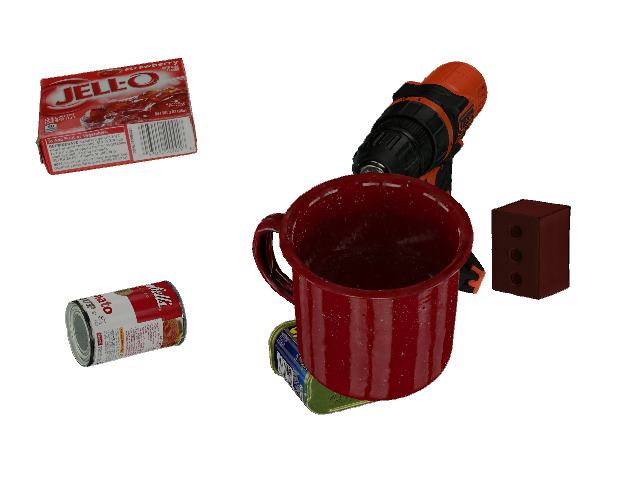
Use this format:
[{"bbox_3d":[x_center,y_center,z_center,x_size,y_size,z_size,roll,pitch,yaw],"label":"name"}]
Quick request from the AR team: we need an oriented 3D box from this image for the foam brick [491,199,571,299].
[{"bbox_3d":[0.188,0.007,0.954,0.053,0.078,0.051,12,22,43],"label":"foam brick"}]

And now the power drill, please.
[{"bbox_3d":[0.065,-0.019,0.765,0.057,0.188,0.184,19,33,19],"label":"power drill"}]

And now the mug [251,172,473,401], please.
[{"bbox_3d":[0.017,0.022,0.539,0.117,0.081,0.093,17,44,22],"label":"mug"}]

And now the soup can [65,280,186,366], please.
[{"bbox_3d":[-0.194,0.083,1.062,0.102,0.068,0.069,-12,6,-32],"label":"soup can"}]

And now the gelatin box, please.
[{"bbox_3d":[-0.121,-0.075,0.632,0.089,0.030,0.073,-9,36,-6],"label":"gelatin box"}]

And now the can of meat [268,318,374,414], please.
[{"bbox_3d":[0.016,0.108,0.957,0.102,0.057,0.084,-12,26,-20],"label":"can of meat"}]

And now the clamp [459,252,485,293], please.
[{"bbox_3d":[0.095,-0.001,1.255,0.210,0.036,0.164,38,43,27],"label":"clamp"}]
